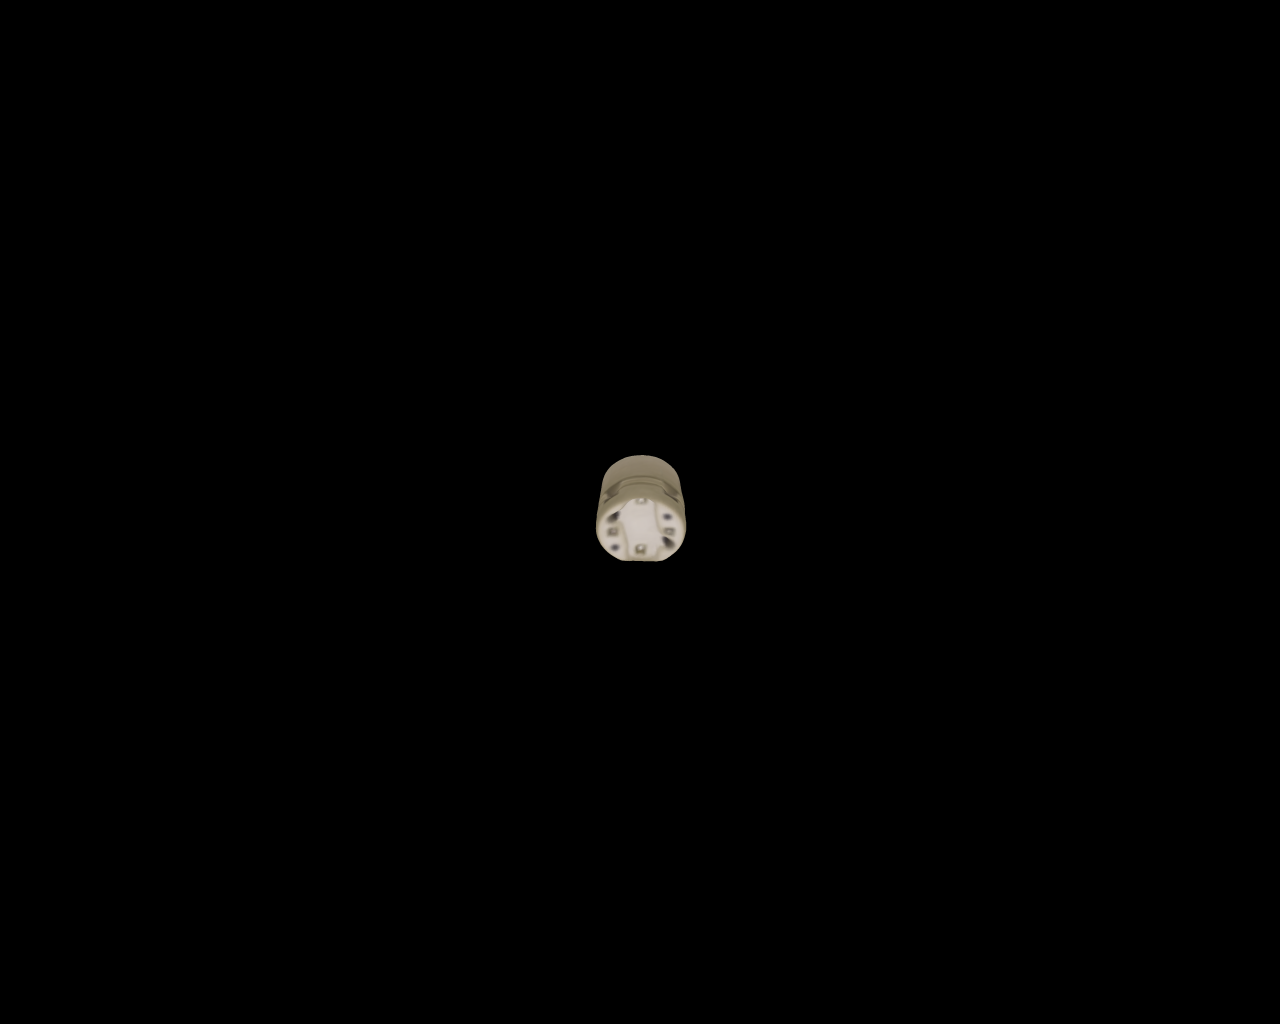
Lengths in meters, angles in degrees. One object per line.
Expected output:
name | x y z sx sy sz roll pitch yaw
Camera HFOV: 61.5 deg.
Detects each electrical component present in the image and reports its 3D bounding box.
electrical component | 0.001 -0.003 0.650 0.055 0.055 0.047 0 40 0
